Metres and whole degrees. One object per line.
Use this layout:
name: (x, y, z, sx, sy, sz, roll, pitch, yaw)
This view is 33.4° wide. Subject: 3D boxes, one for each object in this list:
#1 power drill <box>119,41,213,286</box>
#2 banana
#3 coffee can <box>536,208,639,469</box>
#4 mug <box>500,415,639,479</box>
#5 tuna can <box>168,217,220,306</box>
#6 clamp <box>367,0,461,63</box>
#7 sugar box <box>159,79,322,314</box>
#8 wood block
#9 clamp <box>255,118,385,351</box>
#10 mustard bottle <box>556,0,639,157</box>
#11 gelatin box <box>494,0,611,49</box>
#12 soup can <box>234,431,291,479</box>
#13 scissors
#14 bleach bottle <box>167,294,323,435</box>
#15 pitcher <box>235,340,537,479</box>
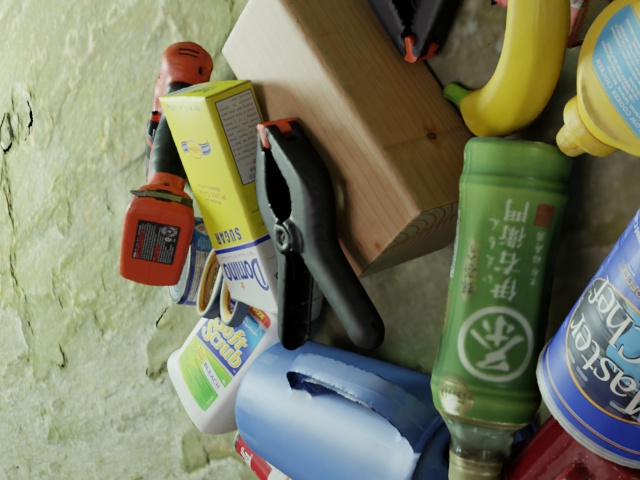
power drill: (-0.137, -0.054, 0.944, 0.185, 0.057, 0.187, 108, 167, -50)
banana: (0.116, -0.111, 0.648, 0.070, 0.037, 0.198, 46, 159, 11)
coffee can: (0.197, 0.046, 0.596, 0.103, 0.102, 0.140, 49, 137, 28)
mug: (0.166, 0.146, 0.670, 0.093, 0.117, 0.082, 51, 133, 24)
tuna can: (-0.118, 0.020, 1.013, 0.086, 0.033, 0.086, -174, 90, -69)
clamp: (0.063, -0.226, 0.707, 0.165, 0.036, 0.210, -1, 106, 46)
sugar box: (-0.062, -0.033, 0.818, 0.093, 0.048, 0.176, 13, 122, 60)
wood block: (0.027, -0.090, 0.765, 0.206, 0.090, 0.090, 59, 141, 17)
clamp: (-0.005, 0.001, 0.735, 0.120, 0.039, 0.171, 3, 108, 52)
mustard bottle: (0.196, -0.098, 0.575, 0.096, 0.058, 0.192, 60, 141, 9)
gelatin box: (0.143, -0.170, 0.635, 0.073, 0.030, 0.089, 43, 134, 33)
soup can: (-0.022, 0.203, 0.965, 0.102, 0.068, 0.069, 44, 135, 32)
scissors: (-0.064, -0.012, 0.918, 0.096, 0.016, 0.202, 50, 124, 53)
bleach bottle: (-0.060, 0.072, 0.967, 0.103, 0.067, 0.251, 60, 138, 28)
pitcher: (0.035, 0.146, 0.818, 0.243, 0.144, 0.149, 15, 106, 51)
